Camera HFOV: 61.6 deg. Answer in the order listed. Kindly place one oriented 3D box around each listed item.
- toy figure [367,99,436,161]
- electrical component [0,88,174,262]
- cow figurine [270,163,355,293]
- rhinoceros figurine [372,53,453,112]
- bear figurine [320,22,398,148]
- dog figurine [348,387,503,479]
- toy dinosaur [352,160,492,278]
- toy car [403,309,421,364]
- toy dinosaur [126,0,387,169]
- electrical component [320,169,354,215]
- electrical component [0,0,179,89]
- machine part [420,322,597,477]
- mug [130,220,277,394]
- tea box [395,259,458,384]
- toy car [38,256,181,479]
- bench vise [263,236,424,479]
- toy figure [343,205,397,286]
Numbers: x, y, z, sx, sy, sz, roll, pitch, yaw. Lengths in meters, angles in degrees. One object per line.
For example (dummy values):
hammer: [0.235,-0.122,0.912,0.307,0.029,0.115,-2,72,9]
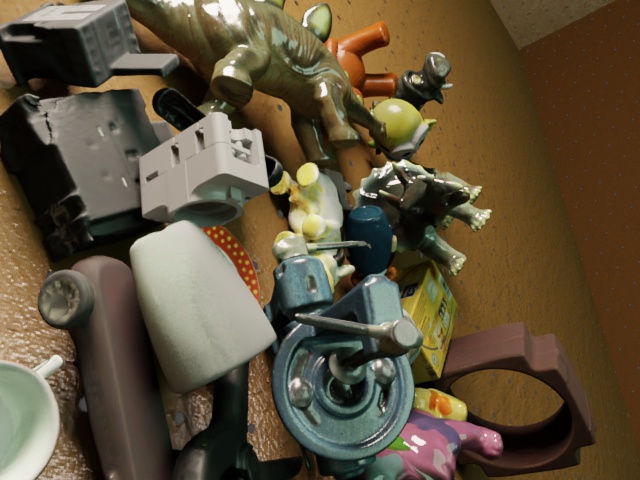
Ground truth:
toy figure: [0.116,-0.165,0.830,0.089,0.082,0.180,28,10,0]
electrical component: [-0.167,-0.058,0.429,0.134,0.058,0.114,-33,101,-57]
cow figurine: [-0.003,0.000,0.634,0.098,0.068,0.167,27,51,-55]
rhinoceros figurine: [0.158,-0.242,0.915,0.112,0.190,0.073,-8,76,-14]
bear figurine: [0.038,-0.216,0.767,0.196,0.132,0.120,-78,156,-51]
dog figurine: [0.076,0.231,0.574,0.219,0.192,0.108,9,101,-28]
toy dinosaur: [0.148,-0.067,0.837,0.192,0.131,0.405,31,16,-6]
toy car: [0.060,0.122,0.604,0.161,0.103,0.109,-21,88,-47]
toy dinosaur: [-0.087,-0.209,0.581,0.471,0.105,0.198,18,60,-38]
electrical component: [0.019,-0.063,0.741,0.094,0.021,0.063,10,64,-56]
electrical component: [-0.174,-0.151,0.415,0.075,0.119,0.047,-66,157,-47]
machine part: [0.262,0.226,0.759,0.200,0.201,0.087,59,31,-13]
mug: [-0.090,0.042,0.393,0.107,0.081,0.109,65,-9,-2]
tea box: [0.137,0.114,0.768,0.098,0.068,0.170,60,34,-13]
toy car: [-0.139,0.110,0.373,0.089,0.053,0.202,21,54,-75]
bench vise: [0.017,0.078,0.442,0.129,0.240,0.223,3,68,-15]
toy figure: [0.069,0.033,0.687,0.058,0.064,0.154,-40,130,-44]
